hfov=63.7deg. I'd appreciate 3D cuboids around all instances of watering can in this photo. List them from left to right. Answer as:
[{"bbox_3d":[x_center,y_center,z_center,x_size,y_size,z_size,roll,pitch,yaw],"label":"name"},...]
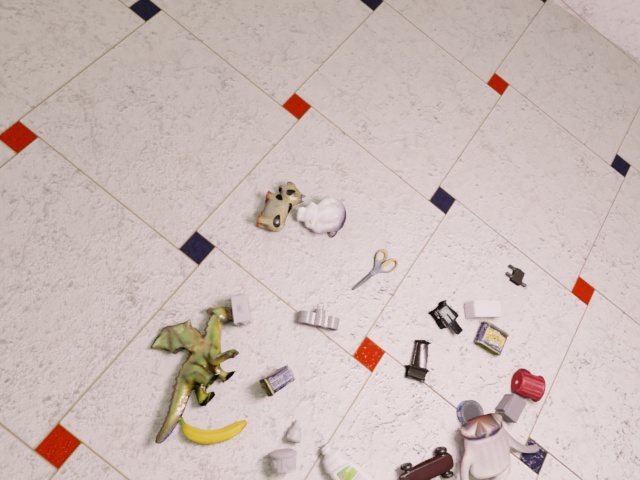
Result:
[{"bbox_3d":[0.573,0.665,1.667,0.350,0.103,0.223,-16,95,-29],"label":"watering can"}]

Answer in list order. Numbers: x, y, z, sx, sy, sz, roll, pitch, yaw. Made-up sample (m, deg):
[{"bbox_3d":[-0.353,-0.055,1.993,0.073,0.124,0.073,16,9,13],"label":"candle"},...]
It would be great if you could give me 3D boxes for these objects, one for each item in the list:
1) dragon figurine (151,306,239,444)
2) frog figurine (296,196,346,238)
[{"bbox_3d":[-0.394,0.359,1.525,0.245,0.119,0.416,37,65,18],"label":"dragon figurine"},{"bbox_3d":[0.005,-0.089,1.773,0.158,0.123,0.138,22,86,-21],"label":"frog figurine"}]
